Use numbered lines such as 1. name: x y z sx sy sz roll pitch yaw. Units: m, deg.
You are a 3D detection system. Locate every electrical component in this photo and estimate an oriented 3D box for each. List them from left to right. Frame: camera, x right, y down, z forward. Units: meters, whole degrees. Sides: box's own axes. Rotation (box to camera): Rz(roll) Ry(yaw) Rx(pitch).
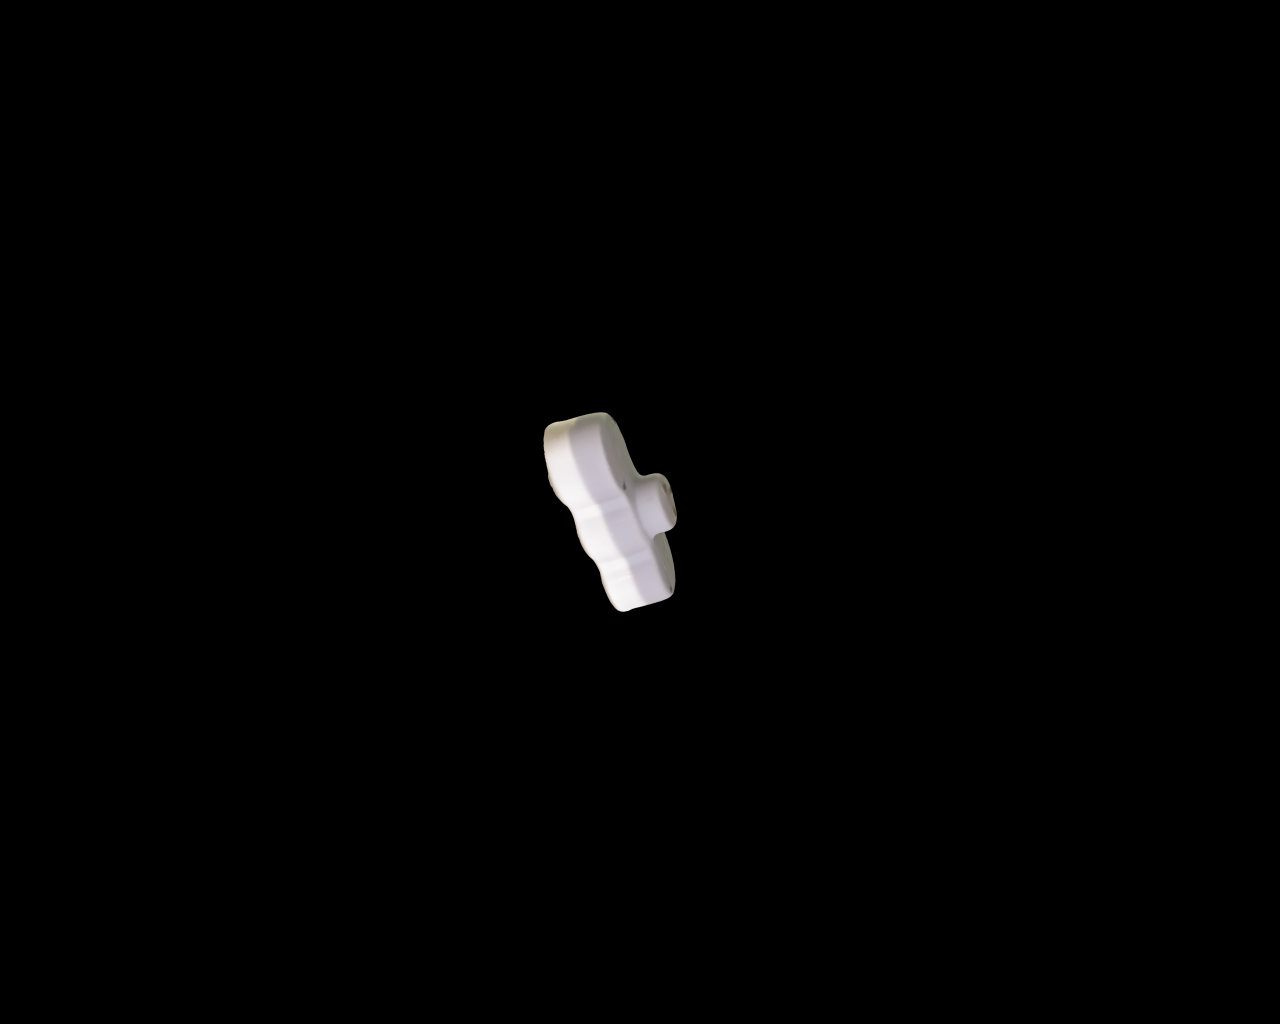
1. electrical component: 0.001 -0.003 0.650 0.074 0.138 0.052 -15 36 11
